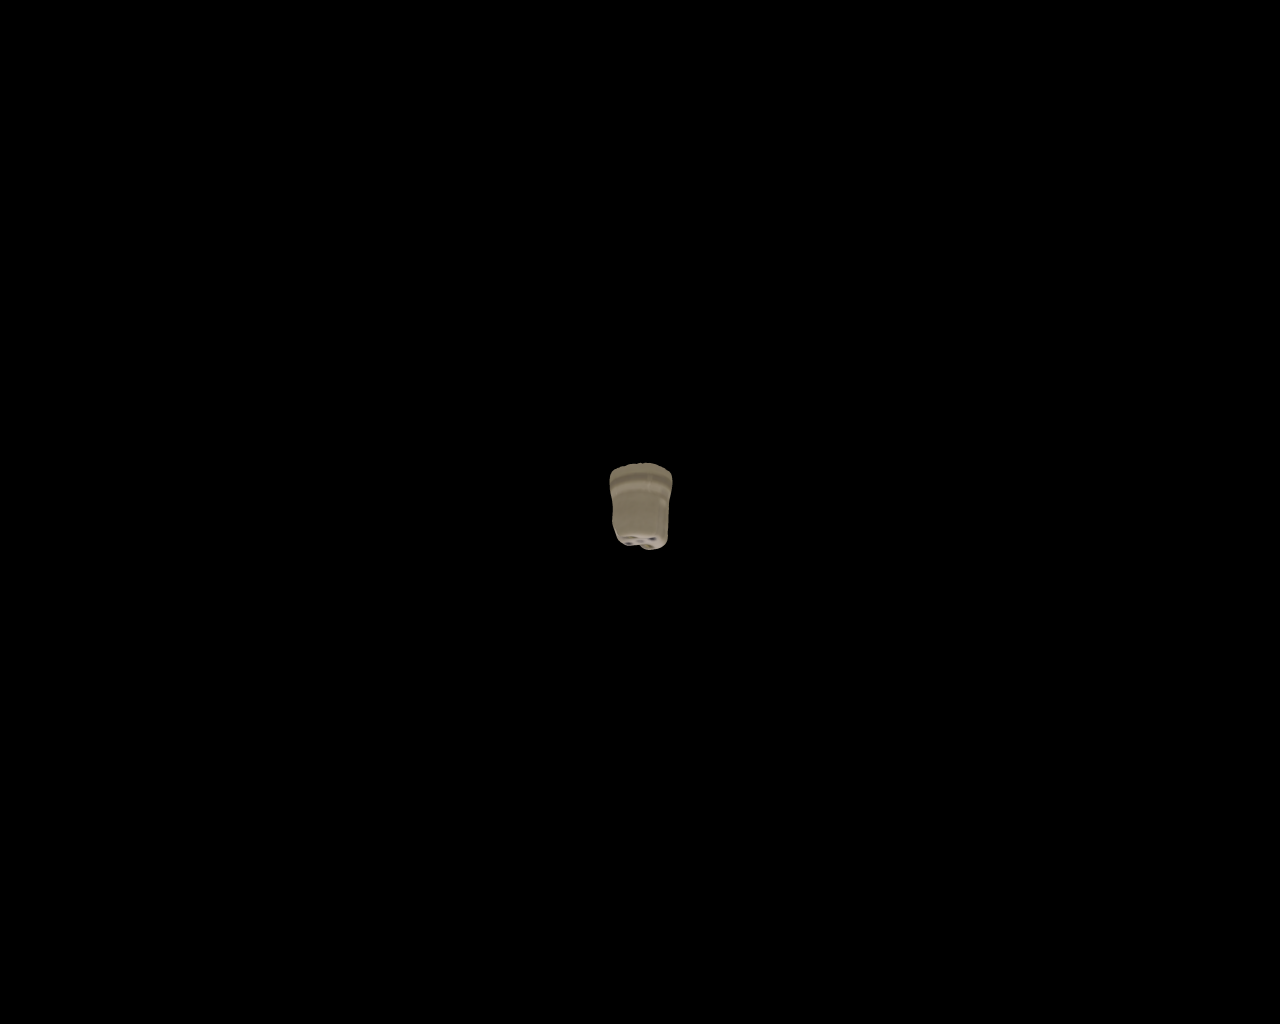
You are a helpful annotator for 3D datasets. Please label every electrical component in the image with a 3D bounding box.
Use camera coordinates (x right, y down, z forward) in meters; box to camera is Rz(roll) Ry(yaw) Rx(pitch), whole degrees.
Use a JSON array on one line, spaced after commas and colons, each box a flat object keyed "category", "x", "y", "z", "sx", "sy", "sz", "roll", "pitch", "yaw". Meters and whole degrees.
[{"category": "electrical component", "x": 0.001, "y": -0.003, "z": 0.650, "sx": 0.040, "sy": 0.046, "sz": 0.040, "roll": 0, "pitch": -22, "yaw": 0}]
